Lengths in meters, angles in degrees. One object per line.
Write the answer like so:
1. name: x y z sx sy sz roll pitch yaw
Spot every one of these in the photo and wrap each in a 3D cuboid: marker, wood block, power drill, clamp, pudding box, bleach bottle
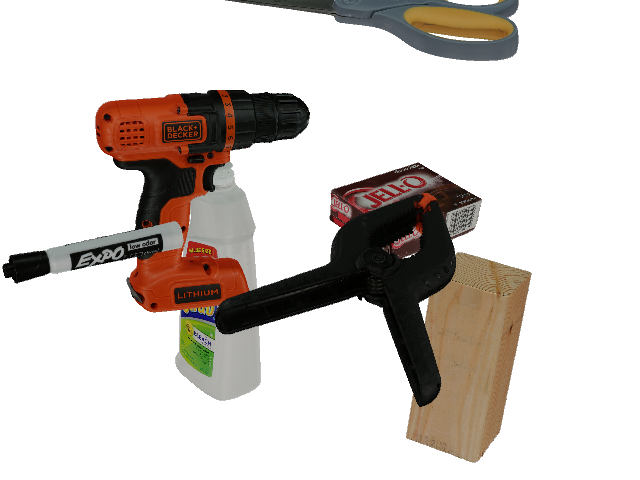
1. marker: -0.151 0.008 0.713 0.120 0.020 0.020 -13 6 -26
2. wood block: 0.167 0.131 1.208 0.090 0.206 0.090 17 22 23
3. power drill: -0.099 -0.037 0.923 0.184 0.188 0.057 -5 20 -19
4. clamp: 0.048 0.033 0.772 0.165 0.036 0.209 24 42 25
5. pudding box: 0.078 -0.029 0.993 0.113 0.039 0.090 -17 38 -35
6. bleach bottle: -0.106 0.035 1.092 0.067 0.251 0.103 -19 33 -34

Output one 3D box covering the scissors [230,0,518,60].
1. scissors: 0.035 -0.151 0.667 0.202 0.016 0.096 20 43 25
